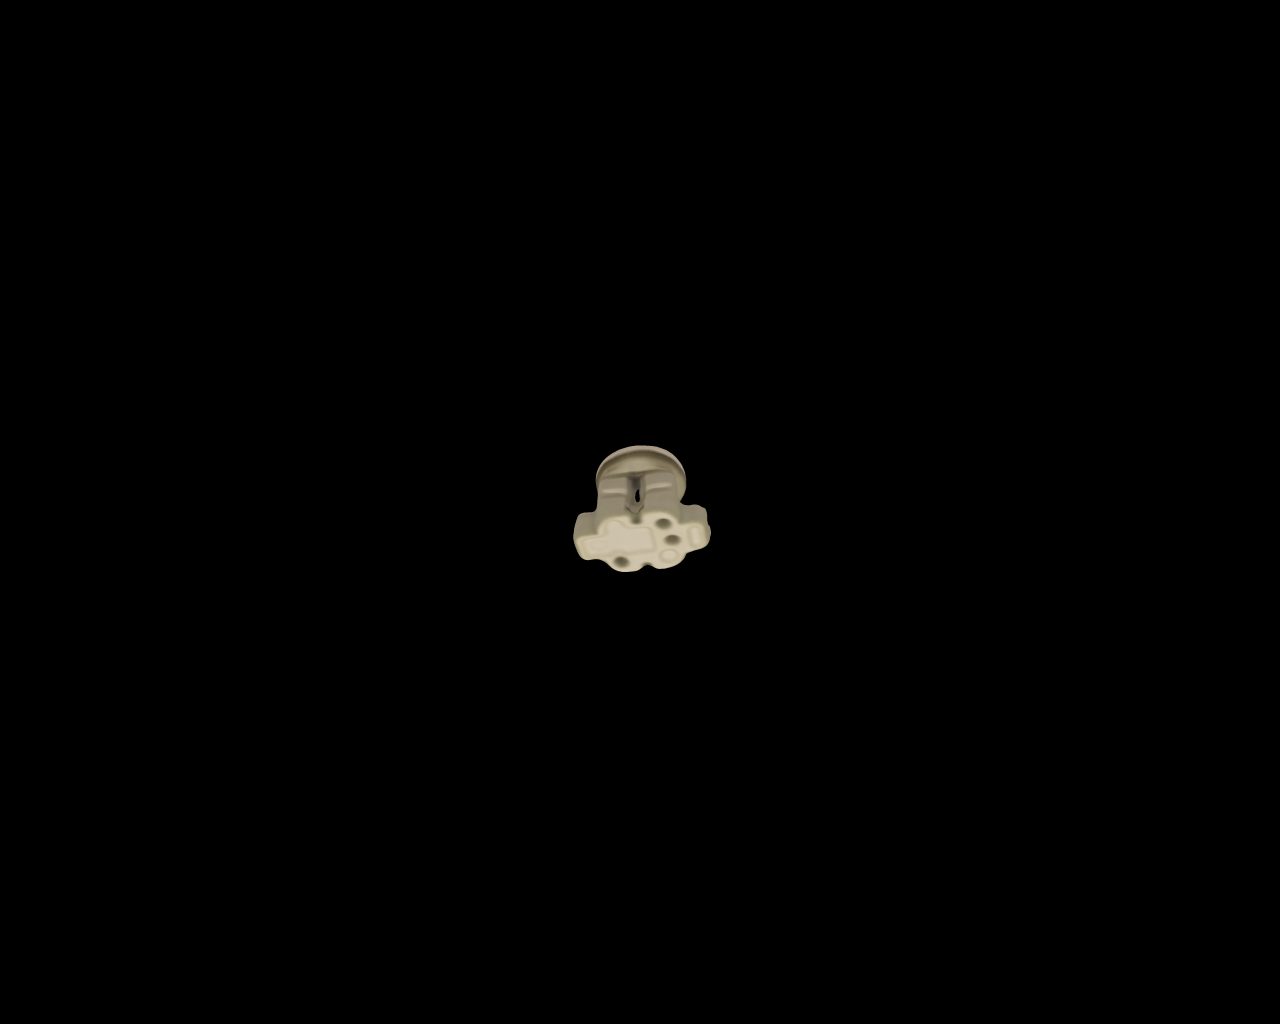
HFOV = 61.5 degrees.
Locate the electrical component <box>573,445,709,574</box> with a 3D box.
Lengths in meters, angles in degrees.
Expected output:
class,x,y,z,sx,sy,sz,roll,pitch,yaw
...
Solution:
class,x,y,z,sx,sy,sz,roll,pitch,yaw
electrical component,0.001,-0.003,0.650,0.078,0.057,0.058,-6,-43,7
